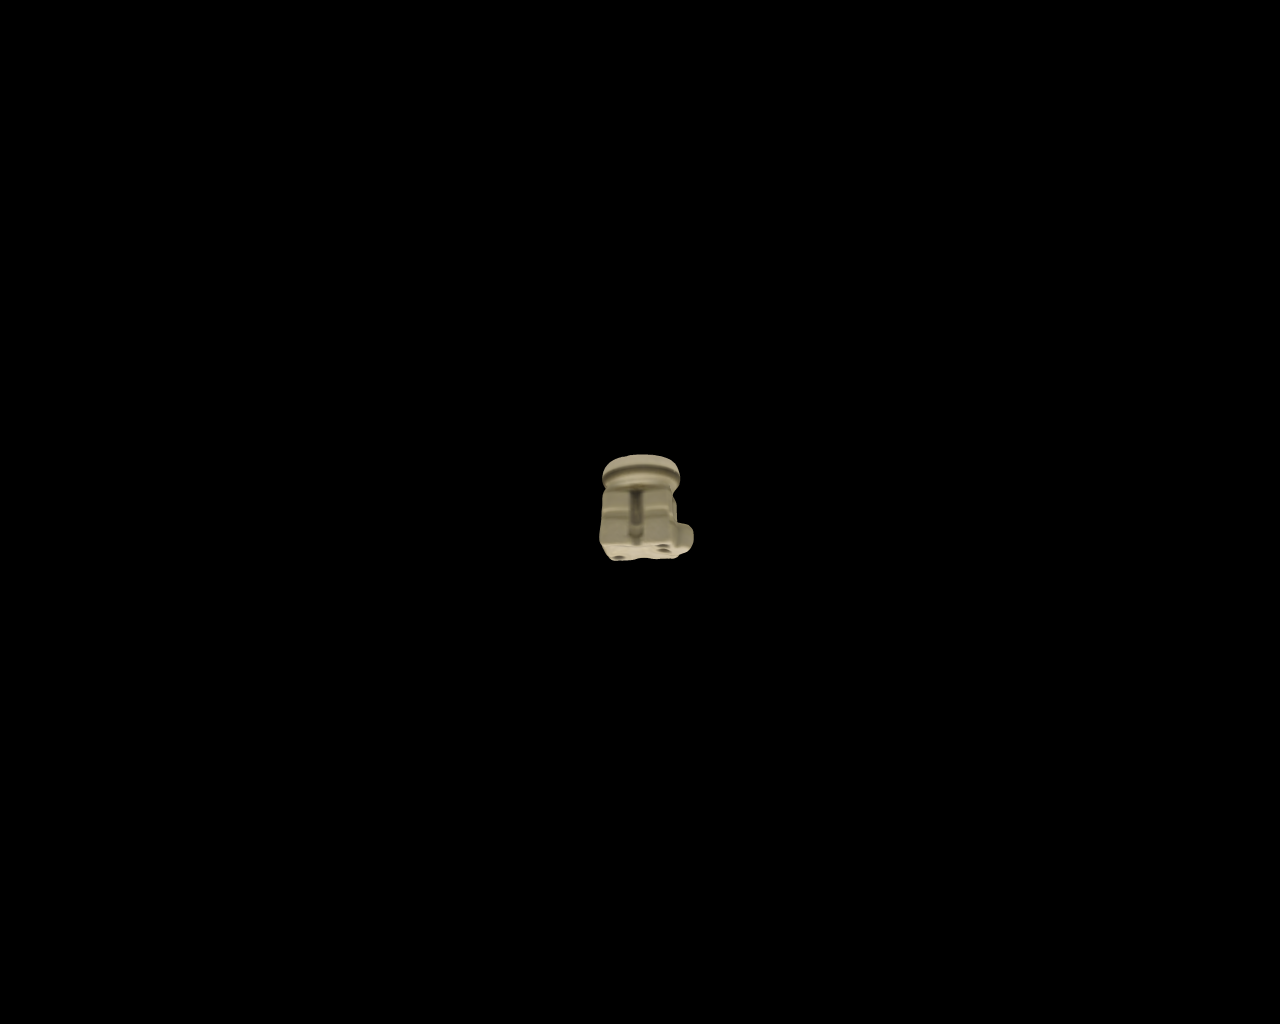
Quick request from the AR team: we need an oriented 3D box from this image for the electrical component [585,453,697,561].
[{"bbox_3d":[0.001,-0.003,0.650,0.066,0.055,0.048,-2,-19,7],"label":"electrical component"}]
